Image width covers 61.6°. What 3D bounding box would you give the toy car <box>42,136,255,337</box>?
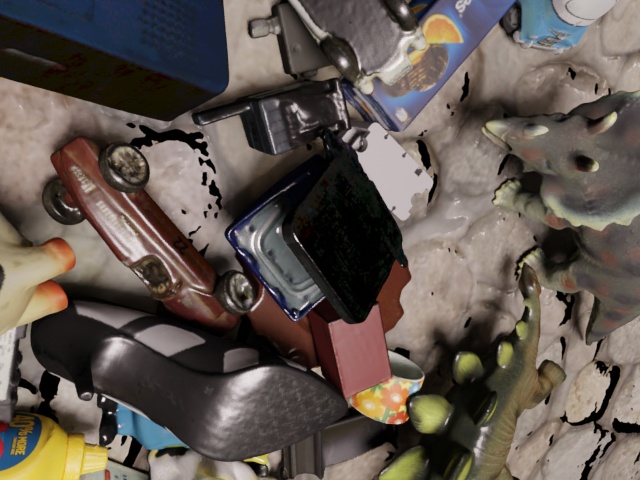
[{"bbox_3d":[-0.138,0.009,0.435,0.089,0.053,0.202,-18,123,30],"label":"toy car"}]

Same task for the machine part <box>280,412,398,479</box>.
[{"bbox_3d":[0.022,0.215,0.593,0.139,0.039,0.084,-6,102,-20],"label":"machine part"}]

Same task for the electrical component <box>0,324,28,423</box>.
[{"bbox_3d":[-0.295,0.075,0.404,0.134,0.058,0.114,10,98,-26],"label":"electrical component"}]

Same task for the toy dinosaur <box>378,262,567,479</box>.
[{"bbox_3d":[0.151,0.246,0.590,0.198,0.105,0.471,18,90,-45],"label":"toy dinosaur"}]

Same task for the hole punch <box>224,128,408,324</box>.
[{"bbox_3d":[-0.001,-0.001,0.445,0.142,0.092,0.116,54,49,-21],"label":"hole punch"}]

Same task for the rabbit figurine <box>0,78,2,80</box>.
[{"bbox_3d":[-0.264,-0.160,0.322,0.162,0.122,0.173,33,72,-30],"label":"rabbit figurine"}]

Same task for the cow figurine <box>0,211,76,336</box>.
[{"bbox_3d":[-0.273,-0.007,0.346,0.195,0.127,0.085,42,126,7],"label":"cow figurine"}]

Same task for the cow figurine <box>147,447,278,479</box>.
[{"bbox_3d":[-0.092,0.244,0.530,0.167,0.098,0.068,37,85,-46],"label":"cow figurine"}]

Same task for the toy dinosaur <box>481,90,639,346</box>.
[{"bbox_3d":[0.304,0.000,0.568,0.131,0.192,0.404,-40,115,-6],"label":"toy dinosaur"}]

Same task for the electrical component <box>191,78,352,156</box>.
[{"bbox_3d":[-0.042,-0.100,0.453,0.119,0.075,0.047,-24,113,-20],"label":"electrical component"}]

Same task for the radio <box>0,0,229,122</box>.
[{"bbox_3d":[-0.165,-0.165,0.320,0.229,0.073,0.131,8,75,-50],"label":"radio"}]

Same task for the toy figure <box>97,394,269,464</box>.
[{"bbox_3d":[-0.106,0.147,0.495,0.180,0.089,0.082,3,114,-15],"label":"toy figure"}]

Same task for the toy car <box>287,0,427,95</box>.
[{"bbox_3d":[0.003,-0.208,0.422,0.073,0.056,0.201,-38,101,16],"label":"toy car"}]

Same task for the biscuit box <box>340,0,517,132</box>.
[{"bbox_3d":[0.110,-0.195,0.500,0.062,0.059,0.202,43,86,-27],"label":"biscuit box"}]

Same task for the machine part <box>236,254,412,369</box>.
[{"bbox_3d":[0.005,0.045,0.526,0.179,0.056,0.179,-6,106,-22],"label":"machine part"}]

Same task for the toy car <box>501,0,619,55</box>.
[{"bbox_3d":[0.246,-0.267,0.516,0.109,0.103,0.161,3,102,-23],"label":"toy car"}]

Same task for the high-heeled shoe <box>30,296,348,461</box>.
[{"bbox_3d":[-0.106,0.104,0.449,0.248,0.145,0.086,18,97,-30],"label":"high-heeled shoe"}]

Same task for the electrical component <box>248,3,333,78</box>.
[{"bbox_3d":[-0.015,-0.176,0.473,0.094,0.021,0.063,-18,112,-19],"label":"electrical component"}]
